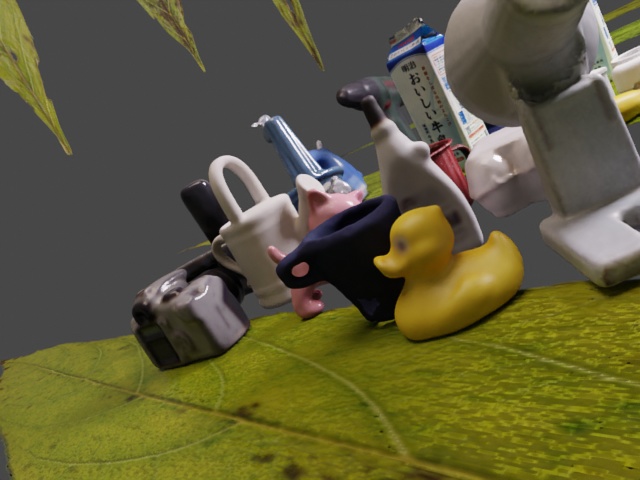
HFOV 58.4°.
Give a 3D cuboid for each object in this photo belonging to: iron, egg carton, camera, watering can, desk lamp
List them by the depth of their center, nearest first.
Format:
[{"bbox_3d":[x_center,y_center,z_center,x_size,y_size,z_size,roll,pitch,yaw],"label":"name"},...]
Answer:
[{"bbox_3d":[0.175,-0.104,0.408,0.118,0.214,0.203,-27,11,10],"label":"desk lamp"},{"bbox_3d":[0.213,-0.083,0.610,0.107,0.069,0.150,-24,12,27],"label":"egg carton"},{"bbox_3d":[-0.151,0.078,0.714,0.142,0.101,0.137,-21,13,38],"label":"camera"},{"bbox_3d":[-0.069,-0.023,0.723,0.173,0.194,0.101,-28,11,5],"label":"watering can"},{"bbox_3d":[-0.003,-0.105,1.090,0.118,0.141,0.259,-24,11,24],"label":"iron"}]

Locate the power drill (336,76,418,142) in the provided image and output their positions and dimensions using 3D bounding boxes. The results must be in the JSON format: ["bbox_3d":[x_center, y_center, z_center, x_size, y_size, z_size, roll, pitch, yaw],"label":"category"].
[{"bbox_3d":[0.138,-0.234,1.146,0.075,0.208,0.230,-20,14,39],"label":"power drill"}]

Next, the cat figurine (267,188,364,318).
[{"bbox_3d":[0.006,0.002,0.616,0.128,0.118,0.067,-29,11,-1],"label":"cat figurine"}]

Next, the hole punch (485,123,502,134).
[{"bbox_3d":[0.264,-0.204,0.997,0.100,0.091,0.109,-20,14,40],"label":"hole punch"}]

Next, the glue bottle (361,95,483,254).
[{"bbox_3d":[0.084,-0.057,0.537,0.078,0.173,0.037,-27,11,11],"label":"glue bottle"}]

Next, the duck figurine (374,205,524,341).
[{"bbox_3d":[0.090,0.014,0.423,0.104,0.086,0.077,-27,11,9],"label":"duck figurine"}]

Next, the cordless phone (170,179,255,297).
[{"bbox_3d":[-0.181,0.011,0.882,0.147,0.185,0.094,-28,11,4],"label":"cordless phone"}]

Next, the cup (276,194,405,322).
[{"bbox_3d":[0.031,0.029,0.486,0.118,0.095,0.091,-30,11,-6],"label":"cup"}]

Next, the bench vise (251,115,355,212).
[{"bbox_3d":[-0.005,-0.089,0.799,0.122,0.220,0.206,-35,12,-31],"label":"bench vise"}]
